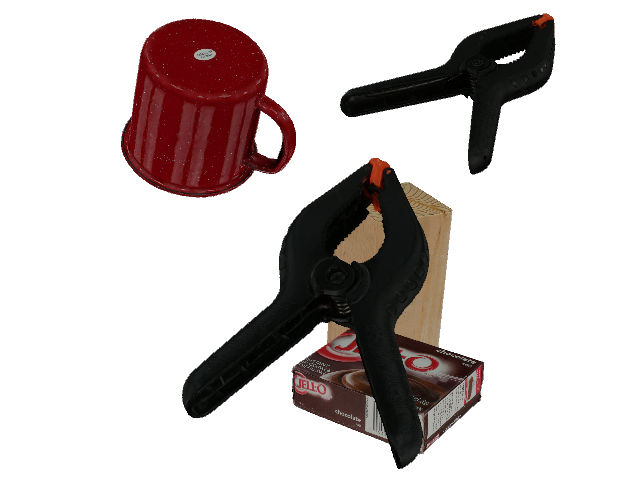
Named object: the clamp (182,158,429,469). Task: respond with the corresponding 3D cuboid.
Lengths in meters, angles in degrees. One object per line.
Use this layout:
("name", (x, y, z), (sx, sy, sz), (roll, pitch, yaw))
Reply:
("clamp", (0.018, 0.035, 0.545), (0.120, 0.171, 0.039), (22, -26, 15))

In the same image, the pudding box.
("pudding box", (0.049, 0.104, 0.780), (0.114, 0.039, 0.089), (18, 30, 31))

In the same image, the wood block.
("wood block", (0.068, 0.054, 1.108), (0.090, 0.206, 0.091), (-8, 25, -25))

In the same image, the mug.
("mug", (-0.069, -0.083, 0.693), (0.117, 0.082, 0.093), (28, 48, 9))

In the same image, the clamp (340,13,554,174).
("clamp", (0.145, -0.137, 0.945), (0.209, 0.036, 0.165), (-32, 45, -20))
